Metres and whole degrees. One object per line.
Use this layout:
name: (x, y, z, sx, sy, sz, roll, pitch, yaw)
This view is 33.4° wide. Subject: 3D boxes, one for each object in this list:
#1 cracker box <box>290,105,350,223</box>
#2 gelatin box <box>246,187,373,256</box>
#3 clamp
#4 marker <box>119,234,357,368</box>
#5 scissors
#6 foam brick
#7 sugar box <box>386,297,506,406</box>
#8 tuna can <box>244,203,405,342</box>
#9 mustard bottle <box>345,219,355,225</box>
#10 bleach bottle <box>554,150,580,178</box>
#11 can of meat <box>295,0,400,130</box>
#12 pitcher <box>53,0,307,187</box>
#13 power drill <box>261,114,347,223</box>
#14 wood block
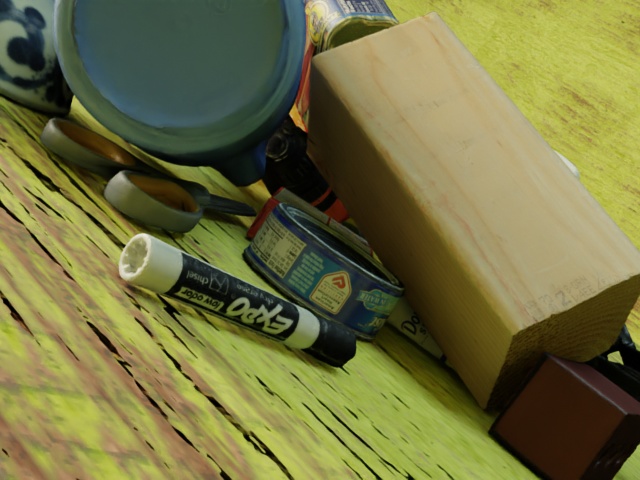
cracker box: (0.001, -0.125, 0.894, 0.164, 0.072, 0.214, 54, -16, 13)
gelatin box: (-0.004, 0.001, 0.664, 0.073, 0.030, 0.089, 32, 7, -1)
clamp: (0.204, 0.067, 0.775, 0.210, 0.036, 0.164, 72, -1, -66)
marker: (-0.027, 0.027, 0.426, 0.121, 0.020, 0.020, 28, 9, -41)
scissors: (-0.087, -0.034, 0.577, 0.096, 0.016, 0.201, 34, 7, 1)
foam brick: (0.132, 0.096, 0.551, 0.051, 0.053, 0.078, 38, 9, 29)
sugar box: (0.116, 0.073, 0.662, 0.176, 0.048, 0.093, 37, 7, 17)
tuna can: (0.003, 0.016, 0.576, 0.086, 0.034, 0.086, 34, 7, -5)
mustard bottle: (0.056, -0.032, 1.036, 0.191, 0.058, 0.096, 30, 19, -22)
bleach bottle: (0.187, 0.010, 0.991, 0.103, 0.068, 0.251, 41, -19, 34)
can of meat: (0.011, -0.125, 0.704, 0.057, 0.102, 0.084, -4, 43, -20)
pitcher: (-0.073, -0.111, 0.562, 0.149, 0.145, 0.243, 22, 3, -6)
power drill: (-0.049, -0.099, 0.788, 0.188, 0.057, 0.184, 58, 2, 15)
wood block: (0.081, -0.021, 0.609, 0.206, 0.090, 0.091, 57, -19, 29)
